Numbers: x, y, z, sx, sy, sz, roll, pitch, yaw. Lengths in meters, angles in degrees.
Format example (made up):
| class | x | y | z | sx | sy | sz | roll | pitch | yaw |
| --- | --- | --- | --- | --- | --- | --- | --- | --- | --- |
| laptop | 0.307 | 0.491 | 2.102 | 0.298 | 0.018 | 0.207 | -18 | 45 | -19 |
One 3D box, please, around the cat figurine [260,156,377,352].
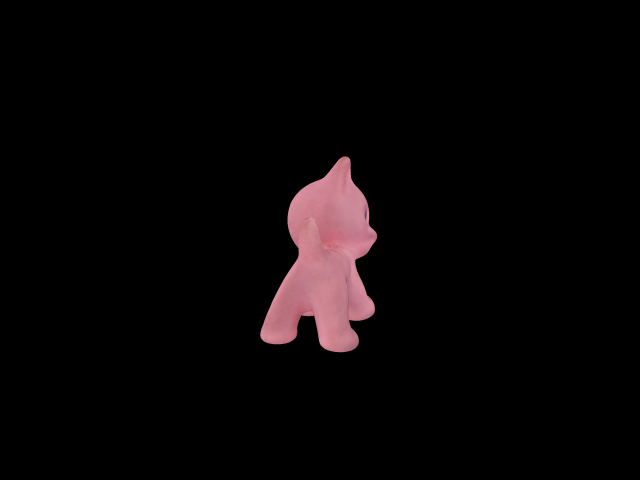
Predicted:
| class | x | y | z | sx | sy | sz | roll | pitch | yaw |
| --- | --- | --- | --- | --- | --- | --- | --- | --- | --- |
| cat figurine | 0.004 | 0.001 | 0.400 | 0.067 | 0.118 | 0.128 | 2 | 11 | 12 |
